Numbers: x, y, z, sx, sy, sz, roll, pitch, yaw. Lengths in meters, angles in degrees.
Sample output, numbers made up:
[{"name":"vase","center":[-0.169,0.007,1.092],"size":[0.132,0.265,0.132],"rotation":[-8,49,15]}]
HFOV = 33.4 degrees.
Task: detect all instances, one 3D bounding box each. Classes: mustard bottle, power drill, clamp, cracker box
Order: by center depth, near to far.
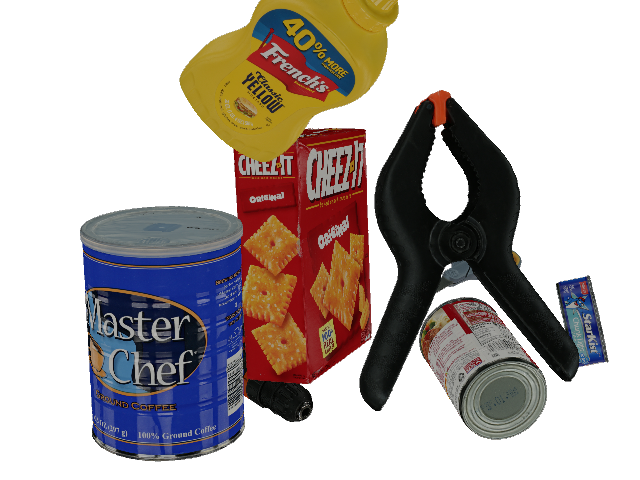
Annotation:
[{"name":"clamp","center":[0.063,0.009,0.575],"size":[0.120,0.171,0.039],"rotation":[-16,-1,-13]},{"name":"mustard bottle","center":[-0.011,-0.132,0.745],"size":[0.192,0.096,0.058],"rotation":[-30,21,43]},{"name":"cracker box","center":[-0.009,0.007,0.985],"size":[0.072,0.214,0.164],"rotation":[2,10,23]},{"name":"power drill","center":[-0.051,0.088,1.190],"size":[0.057,0.188,0.185],"rotation":[12,13,-47]}]

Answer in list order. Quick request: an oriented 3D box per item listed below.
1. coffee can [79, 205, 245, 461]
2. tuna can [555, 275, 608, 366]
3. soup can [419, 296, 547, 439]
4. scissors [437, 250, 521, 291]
[{"name":"coffee can","center":[-0.101,0.057,0.695],"size":[0.103,0.140,0.103],"rotation":[0,15,0]},{"name":"tuna can","center":[0.253,0.079,1.034],"size":[0.034,0.086,0.086],"rotation":[-12,-3,13]},{"name":"soup can","center":[0.121,0.094,0.803],"size":[0.068,0.068,0.102],"rotation":[0,22,-12]},{"name":"scissors","center":[0.143,0.030,1.218],"size":[0.201,0.016,0.096],"rotation":[-11,41,-33]}]
